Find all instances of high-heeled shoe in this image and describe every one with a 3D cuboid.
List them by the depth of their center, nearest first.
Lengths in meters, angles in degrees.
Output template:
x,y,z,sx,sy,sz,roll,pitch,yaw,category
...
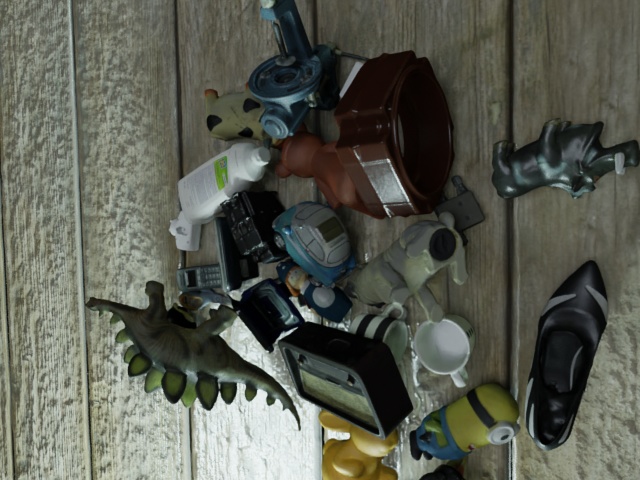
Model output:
x,y,z,sx,sy,sz,roll,pitch,yaw,category
0.329,0.153,0.722,0.086,0.145,0.248,12,101,27,high-heeled shoe

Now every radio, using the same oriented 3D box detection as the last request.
x,y,z,sx,sy,sz,roll,pitch,yaw,category
0.033,0.216,0.870,0.230,0.073,0.131,4,120,52,radio

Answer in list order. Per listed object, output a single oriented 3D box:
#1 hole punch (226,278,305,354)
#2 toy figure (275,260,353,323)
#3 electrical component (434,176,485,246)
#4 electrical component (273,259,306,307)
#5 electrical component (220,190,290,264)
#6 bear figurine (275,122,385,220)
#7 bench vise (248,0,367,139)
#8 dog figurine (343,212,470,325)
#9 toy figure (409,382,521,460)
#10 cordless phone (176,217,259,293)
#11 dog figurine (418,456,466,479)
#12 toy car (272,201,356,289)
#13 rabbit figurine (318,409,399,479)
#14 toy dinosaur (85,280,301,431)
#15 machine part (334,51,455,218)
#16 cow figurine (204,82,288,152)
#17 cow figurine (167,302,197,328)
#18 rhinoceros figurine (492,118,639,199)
x,y,z,sx,sy,sz,roll,pitch,yaw,category
-0.098,0.134,0.983,0.092,0.116,0.142,-42,98,-13,hole punch
-0.014,0.085,0.952,0.154,0.064,0.057,35,143,9,toy figure
0.208,-0.039,0.839,0.078,0.045,0.102,-30,80,-1,electrical component
-0.058,0.084,1.006,0.063,0.021,0.094,-22,84,29,electrical component
-0.104,-0.022,0.973,0.058,0.115,0.134,-31,79,32,electrical component
0.024,-0.122,0.911,0.196,0.132,0.120,30,107,43,bear figurine
-0.036,-0.287,0.843,0.129,0.240,0.223,25,63,33,bench vise
0.124,0.032,0.846,0.172,0.121,0.191,-54,24,-9,dog figurine
0.220,0.285,0.830,0.180,0.082,0.089,-31,80,30,toy figure
-0.220,0.033,1.063,0.184,0.088,0.146,-9,89,34,cordless phone
0.192,0.449,0.844,0.219,0.191,0.109,-49,29,-1,dog figurine
-0.002,-0.003,0.905,0.162,0.109,0.103,55,155,12,toy car
0.074,0.341,0.896,0.162,0.122,0.173,58,140,38,rabbit figurine
-0.234,0.216,1.023,0.472,0.105,0.198,21,70,0,toy dinosaur
0.117,-0.148,0.771,0.087,0.201,0.200,1,138,37,machine part
-0.124,-0.220,0.990,0.195,0.085,0.127,1,88,27,cow figurine
-0.273,0.214,1.112,0.098,0.068,0.167,-46,75,19,cow figurine
0.333,-0.109,0.745,0.190,0.073,0.112,-12,86,30,rhinoceros figurine
